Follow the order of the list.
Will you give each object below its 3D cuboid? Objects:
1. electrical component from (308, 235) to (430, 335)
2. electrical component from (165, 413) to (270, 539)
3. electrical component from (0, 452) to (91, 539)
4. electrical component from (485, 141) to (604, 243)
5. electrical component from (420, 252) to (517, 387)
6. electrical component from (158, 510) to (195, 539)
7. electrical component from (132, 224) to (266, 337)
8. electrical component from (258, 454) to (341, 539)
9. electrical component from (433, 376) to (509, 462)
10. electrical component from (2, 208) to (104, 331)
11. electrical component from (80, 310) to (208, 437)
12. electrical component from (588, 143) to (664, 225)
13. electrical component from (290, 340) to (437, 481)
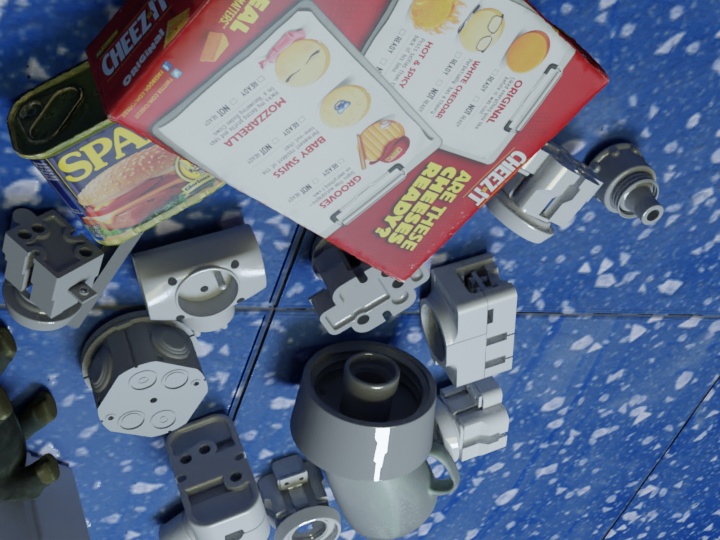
[{"bbox_3d":[0.000,0.000,0.732,0.078,0.057,0.058,-31,137,2],"label":"electrical component"},{"bbox_3d":[-0.105,0.164,0.803,0.054,0.095,0.059,-19,136,-10],"label":"electrical component"},{"bbox_3d":[-0.247,0.204,0.760,0.109,0.108,0.056,-43,137,15],"label":"electrical component"},{"bbox_3d":[0.122,-0.056,0.743,0.078,0.058,0.057,20,116,-39],"label":"electrical component"},{"bbox_3d":[0.081,0.040,0.815,0.056,0.050,0.089,-17,135,-13],"label":"electrical component"},{"bbox_3d":[-0.130,0.207,0.871,0.065,0.044,0.044,-36,136,15],"label":"electrical component"},{"bbox_3d":[-0.102,0.014,0.702,0.077,0.044,0.079,-16,136,-13],"label":"electrical component"},{"bbox_3d":[-0.049,0.200,0.894,0.058,0.057,0.078,-17,135,-13],"label":"electrical component"},{"bbox_3d":[0.085,0.125,0.893,0.057,0.058,0.078,-17,136,-16],"label":"electrical component"},{"bbox_3d":[-0.187,0.003,0.643,0.048,0.066,0.055,-37,160,-47],"label":"electrical component"},{"bbox_3d":[-0.145,0.070,0.728,0.080,0.051,0.080,-14,135,-15],"label":"electrical component"},{"bbox_3d":[0.194,-0.058,0.774,0.048,0.062,0.048,-14,135,-15],"label":"electrical component"},{"bbox_3d":[0.005,0.095,0.791,0.108,0.108,0.060,-6,126,-22],"label":"electrical component"}]
